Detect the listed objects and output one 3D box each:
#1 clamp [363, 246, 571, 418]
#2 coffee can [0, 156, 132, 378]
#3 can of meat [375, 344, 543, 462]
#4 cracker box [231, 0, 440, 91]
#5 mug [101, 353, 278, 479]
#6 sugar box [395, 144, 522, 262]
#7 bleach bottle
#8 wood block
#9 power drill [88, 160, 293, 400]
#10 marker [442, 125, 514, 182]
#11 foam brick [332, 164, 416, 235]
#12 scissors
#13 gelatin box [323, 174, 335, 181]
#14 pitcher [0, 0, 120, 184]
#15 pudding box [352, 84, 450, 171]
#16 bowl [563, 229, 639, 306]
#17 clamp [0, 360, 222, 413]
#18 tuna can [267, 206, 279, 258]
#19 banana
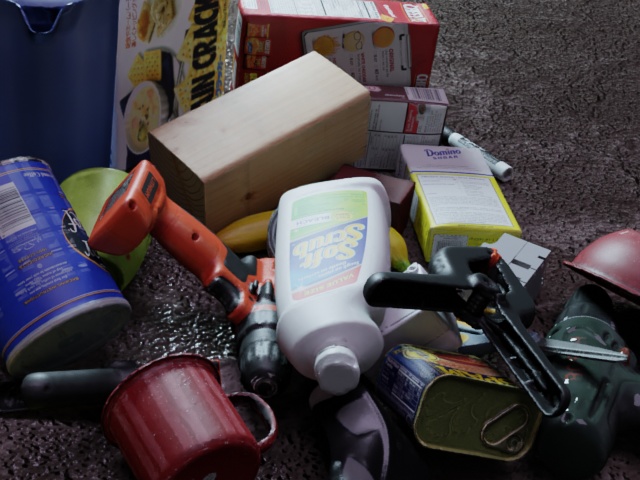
[{"bbox_3d":[0.113,0.044,0.824,0.164,0.036,0.210,31,21,-4],"label":"clamp"},{"bbox_3d":[-0.224,0.021,0.829,0.102,0.103,0.140,-21,71,-37],"label":"coffee can"},{"bbox_3d":[0.102,0.120,0.804,0.102,0.057,0.084,13,8,-22],"label":"can of meat"},{"bbox_3d":[0.010,-0.183,1.184,0.213,0.164,0.072,1,36,-10],"label":"cracker box"},{"bbox_3d":[-0.083,0.138,0.743,0.117,0.093,0.082,-9,41,-33],"label":"mug"},{"bbox_3d":[0.138,-0.039,1.099,0.093,0.048,0.176,3,29,-8],"label":"sugar box"},{"bbox_3d":[0.016,0.035,0.834,0.102,0.068,0.251,-8,28,2],"label":"bleach bottle"},{"bbox_3d":[-0.057,-0.094,1.054,0.205,0.091,0.090,-31,55,-28],"label":"wood block"},{"bbox_3d":[-0.093,0.031,0.851,0.187,0.057,0.184,41,16,-18],"label":"power drill"},{"bbox_3d":[0.174,-0.102,1.225,0.020,0.020,0.121,-17,40,-33],"label":"marker"},{"bbox_3d":[0.049,-0.035,1.066,0.078,0.053,0.051,15,33,13],"label":"foam brick"},{"bbox_3d":[0.147,0.089,0.860,0.096,0.016,0.202,-23,17,-17],"label":"scissors"},{"bbox_3d":[-0.017,-0.074,1.132,0.073,0.030,0.089,14,33,10],"label":"gelatin box"},{"bbox_3d":[-0.251,-0.140,0.989,0.145,0.243,0.149,25,36,24],"label":"pitcher"},{"bbox_3d":[0.078,-0.122,1.171,0.113,0.090,0.039,3,35,-8],"label":"pudding box"},{"bbox_3d":[0.298,0.034,0.934,0.162,0.055,0.162,27,3,-2],"label":"bowl"},{"bbox_3d":[-0.149,0.106,0.777,0.171,0.039,0.120,-5,-2,-19],"label":"clamp"},{"bbox_3d":[-0.006,0.001,0.980,0.086,0.034,0.086,2,68,-5],"label":"tuna can"},{"bbox_3d":[-0.001,-0.003,1.020,0.198,0.037,0.069,8,33,1],"label":"banana"}]
